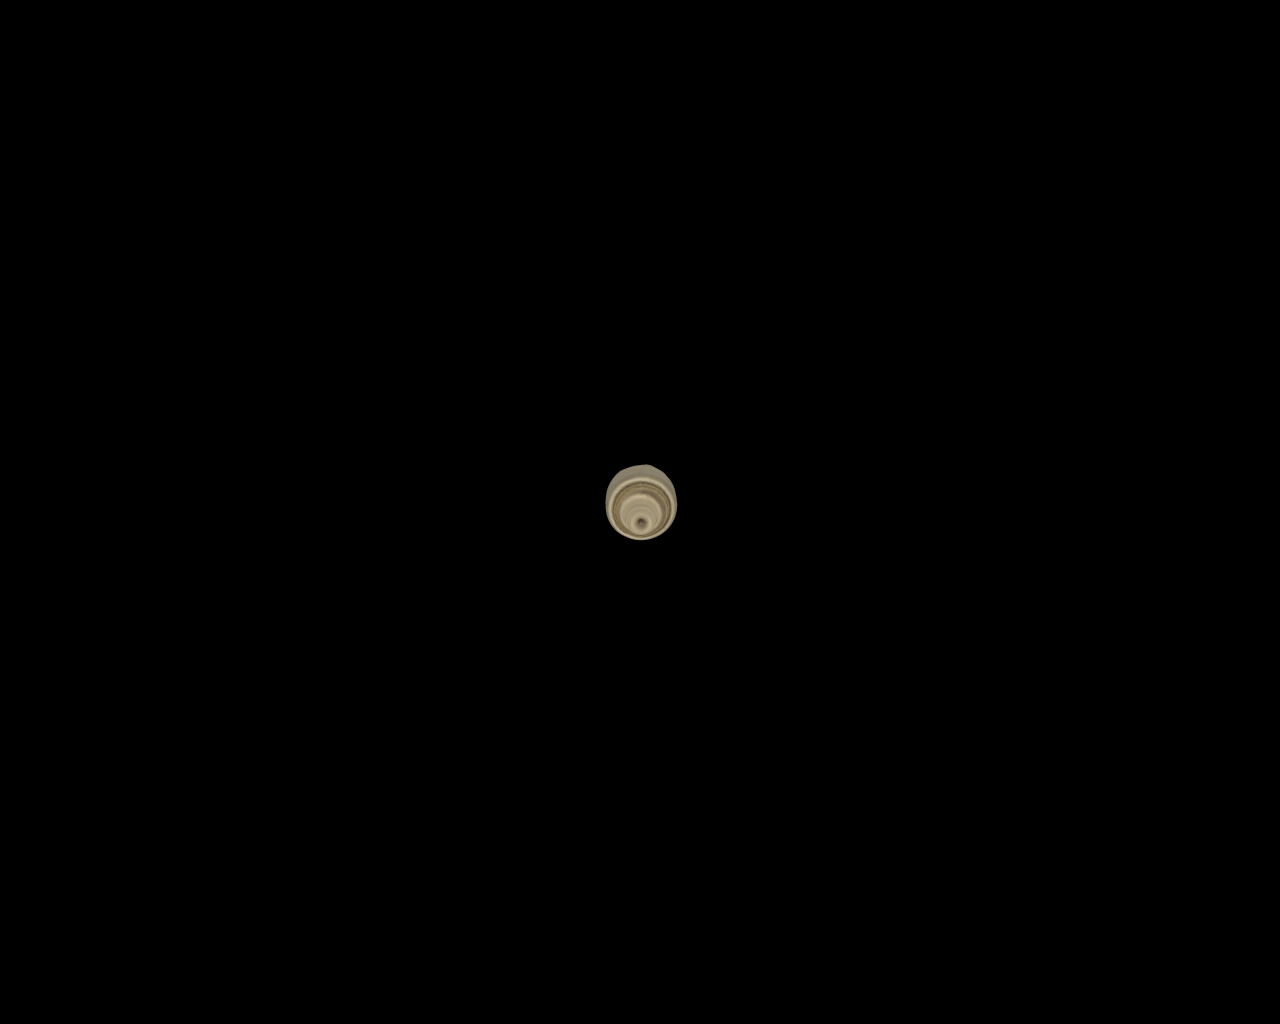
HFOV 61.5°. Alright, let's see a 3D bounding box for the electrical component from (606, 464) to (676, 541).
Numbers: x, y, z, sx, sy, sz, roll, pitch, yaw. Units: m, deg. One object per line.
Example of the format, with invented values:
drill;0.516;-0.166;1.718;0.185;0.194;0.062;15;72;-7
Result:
electrical component;0.001;-0.003;0.650;0.043;0.043;0.062;0;18;0
